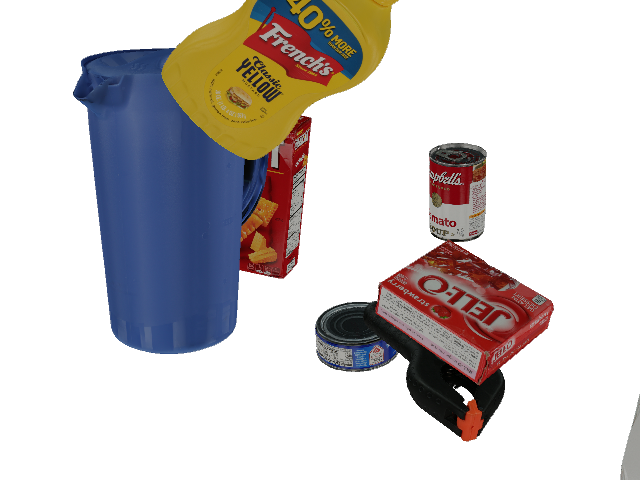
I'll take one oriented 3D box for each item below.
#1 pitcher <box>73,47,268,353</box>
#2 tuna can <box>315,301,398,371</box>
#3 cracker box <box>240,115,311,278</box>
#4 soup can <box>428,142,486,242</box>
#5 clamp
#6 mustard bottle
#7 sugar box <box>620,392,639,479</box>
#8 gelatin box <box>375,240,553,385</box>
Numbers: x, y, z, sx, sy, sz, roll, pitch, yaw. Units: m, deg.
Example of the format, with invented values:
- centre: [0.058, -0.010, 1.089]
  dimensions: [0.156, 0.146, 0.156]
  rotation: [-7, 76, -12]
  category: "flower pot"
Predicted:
- centre: [-0.116, -0.037, 0.890]
  dimensions: [0.149, 0.243, 0.145]
  rotation: [0, 19, -2]
  category: "pitcher"
- centre: [0.037, 0.097, 1.092]
  dimensions: [0.086, 0.034, 0.086]
  rotation: [-4, 26, 2]
  category: "tuna can"
- centre: [-0.107, -0.068, 1.409]
  dimensions: [0.164, 0.214, 0.072]
  rotation: [13, 26, 14]
  category: "cracker box"
- centre: [0.164, -0.058, 1.278]
  dimensions: [0.068, 0.102, 0.068]
  rotation: [-2, 27, 1]
  category: "soup can"
- centre: [0.115, 0.099, 0.887]
  dimensions: [0.120, 0.039, 0.171]
  rotation: [-9, 35, -12]
  category: "clamp"
- centre: [-0.012, -0.135, 0.704]
  dimensions: [0.192, 0.096, 0.058]
  rotation: [-33, 22, 34]
  category: "mustard bottle"
- centre: [0.314, 0.165, 0.774]
  dimensions: [0.176, 0.093, 0.048]
  rotation: [16, 28, 24]
  category: "sugar box"
- centre: [0.092, 0.043, 0.686]
  dimensions: [0.089, 0.030, 0.073]
  rotation: [33, 45, 31]
  category: "gelatin box"
